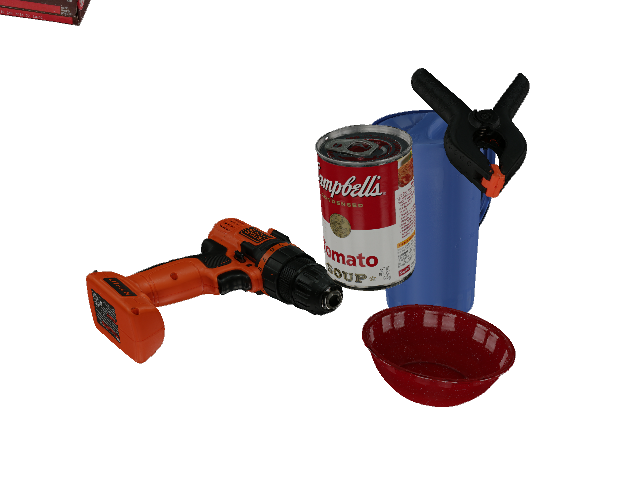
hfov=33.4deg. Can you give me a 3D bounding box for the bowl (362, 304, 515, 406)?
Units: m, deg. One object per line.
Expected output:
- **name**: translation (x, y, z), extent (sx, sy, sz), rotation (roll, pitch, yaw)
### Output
- **bowl**: translation (0.121, 0.128, 1.126), extent (0.162, 0.055, 0.162), rotation (5, 24, -2)

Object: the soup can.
- **soup can**: translation (0.033, -0.024, 0.765), extent (0.068, 0.102, 0.068), rotation (-3, 28, 2)

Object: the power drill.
- **power drill**: translation (-0.096, 0.045, 0.943), extent (0.187, 0.057, 0.185), rotation (-19, 27, -31)

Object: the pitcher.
- **pitcher**: translation (0.138, -0.031, 1.282), extent (0.149, 0.243, 0.145), rotation (-1, 24, 6)

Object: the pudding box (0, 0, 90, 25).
- **pudding box**: translation (-0.234, -0.225, 0.891), extent (0.090, 0.039, 0.113), rotation (8, 36, -5)

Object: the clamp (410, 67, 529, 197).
- **clamp**: translation (0.145, -0.112, 1.035), extent (0.120, 0.039, 0.171), rotation (4, 44, 4)
